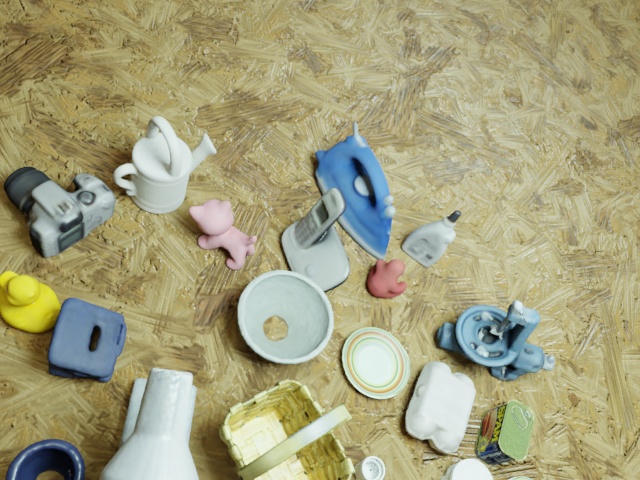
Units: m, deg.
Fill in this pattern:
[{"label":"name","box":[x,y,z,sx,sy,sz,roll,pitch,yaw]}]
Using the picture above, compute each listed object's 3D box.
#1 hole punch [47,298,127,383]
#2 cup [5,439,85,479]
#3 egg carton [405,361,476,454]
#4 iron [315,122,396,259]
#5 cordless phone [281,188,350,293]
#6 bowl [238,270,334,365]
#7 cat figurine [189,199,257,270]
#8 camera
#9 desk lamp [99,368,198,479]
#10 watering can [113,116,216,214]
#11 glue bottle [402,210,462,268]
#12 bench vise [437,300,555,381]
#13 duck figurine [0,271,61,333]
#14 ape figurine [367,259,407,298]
[{"label":"hole punch","box":[-0.345,0.149,0.855,0.101,0.091,0.108,12,59,-15]},{"label":"cup","box":[-0.346,0.323,0.755,0.118,0.095,0.092,30,56,-3]},{"label":"egg carton","box":[0.211,0.292,1.011,0.107,0.069,0.150,30,56,-4]},{"label":"iron","box":[0.094,-0.100,1.138,0.119,0.141,0.258,-17,70,-29]},{"label":"cordless phone","box":[0.009,0.004,1.020,0.094,0.185,0.147,-16,69,-28]},{"label":"bowl","box":[-0.065,0.140,0.981,0.168,0.074,0.167,10,60,-17]},{"label":"cat figurine","box":[-0.167,-0.021,1.004,0.128,0.117,0.067,33,56,-2]},{"label":"camera","box":[-0.431,-0.069,0.934,0.137,0.100,0.143,43,56,5]},{"label":"desk lamp","box":[-0.220,0.266,0.766,0.118,0.213,0.203,12,59,-15]},{"label":"watering can","box":[-0.265,-0.139,0.983,0.101,0.194,0.173,40,56,3]},{"label":"glue bottle","box":[0.229,-0.010,1.123,0.078,0.173,0.037,38,56,2]},{"label":"bench vise","box":[0.348,0.170,1.043,0.208,0.219,0.121,8,60,-17]},{"label":"duck figurine","box":[-0.436,0.087,0.855,0.104,0.086,0.078,39,56,2]},{"label":"ape figurine","box":[0.133,0.067,1.091,0.076,0.092,0.077,-18,70,-29]}]
